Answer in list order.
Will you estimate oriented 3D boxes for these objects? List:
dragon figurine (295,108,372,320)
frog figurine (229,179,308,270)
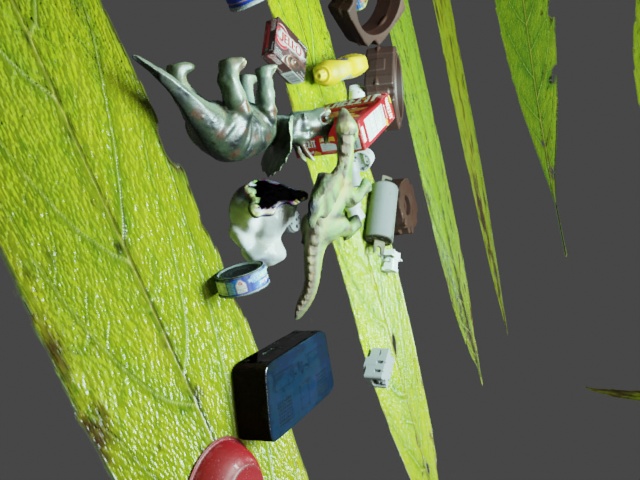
[{"bbox_3d":[0.003,-0.049,0.970,0.122,0.414,0.240,14,-10,14],"label":"dragon figurine"},{"bbox_3d":[-0.102,-0.024,0.912,0.123,0.156,0.140,30,41,14],"label":"frog figurine"}]
